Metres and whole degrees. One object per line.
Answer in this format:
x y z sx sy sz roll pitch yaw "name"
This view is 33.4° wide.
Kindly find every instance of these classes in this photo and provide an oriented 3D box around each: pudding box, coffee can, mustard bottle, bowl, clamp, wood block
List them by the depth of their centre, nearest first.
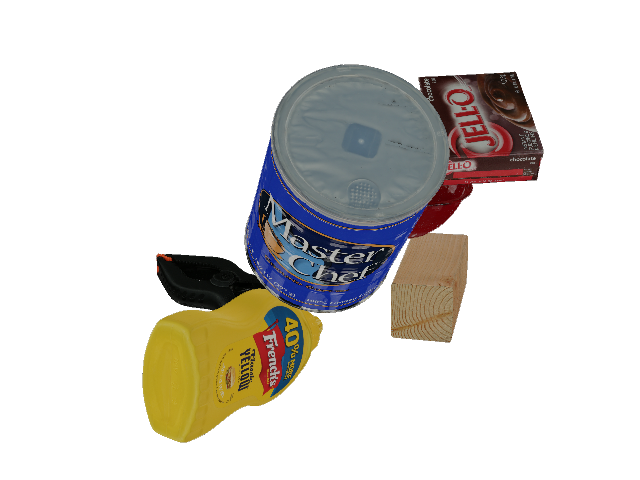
0.011 -0.027 0.661 0.102 0.103 0.140 0 -25 -11 "coffee can"
-0.059 0.090 0.867 0.058 0.096 0.191 12 16 33 "mustard bottle"
0.135 -0.098 0.927 0.090 0.039 0.113 -3 44 -4 "pudding box"
0.075 -0.045 1.117 0.162 0.055 0.162 6 23 -3 "bowl"
-0.109 0.061 1.212 0.210 0.036 0.164 15 28 23 "clamp"
0.168 0.067 1.620 0.091 0.090 0.206 4 23 12 "wood block"
